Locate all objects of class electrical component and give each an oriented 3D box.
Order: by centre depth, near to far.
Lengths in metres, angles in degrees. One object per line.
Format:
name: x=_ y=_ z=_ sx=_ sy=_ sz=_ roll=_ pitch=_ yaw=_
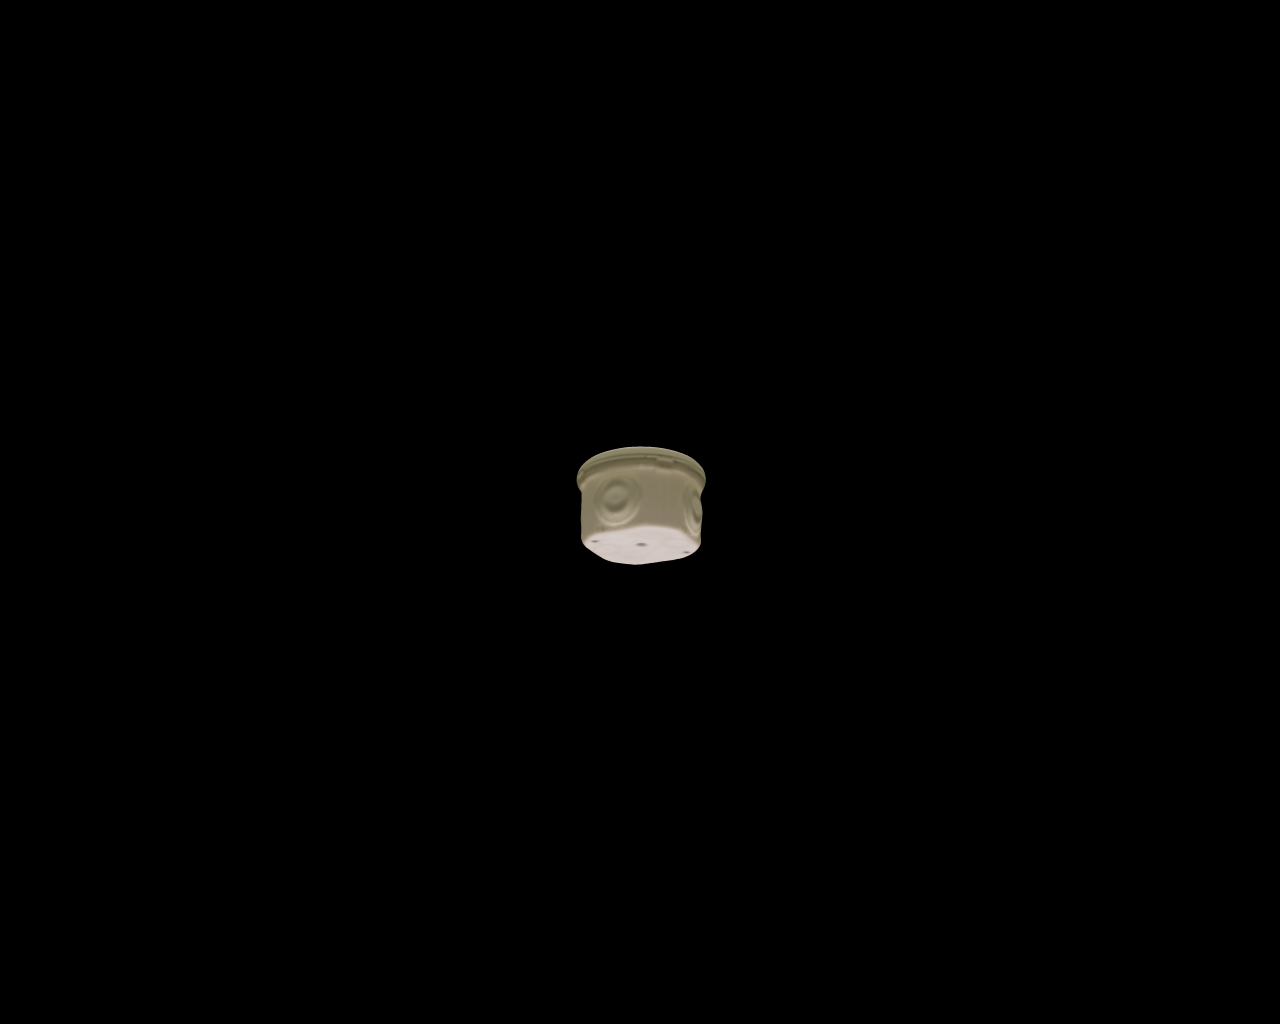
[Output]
electrical component: x=0.001 y=-0.003 z=0.650 sx=0.080 sy=0.051 sz=0.080 roll=0 pitch=-22 yaw=0
